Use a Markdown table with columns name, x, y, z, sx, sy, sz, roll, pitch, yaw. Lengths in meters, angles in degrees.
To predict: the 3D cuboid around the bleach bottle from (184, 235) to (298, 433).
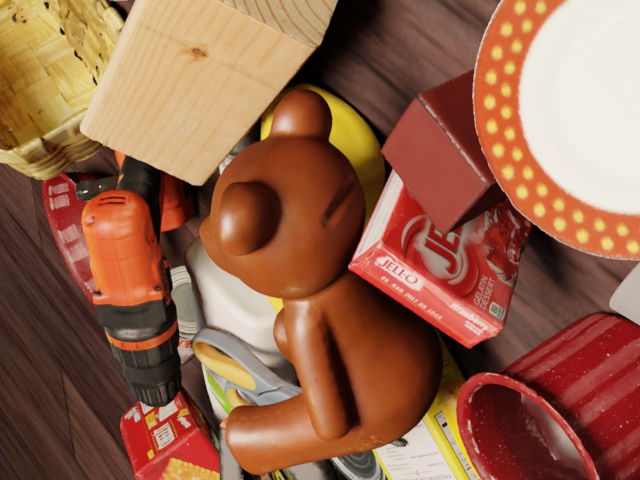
| name | x | y | z | sx | sy | sz | roll | pitch | yaw |
| --- | --- | --- | --- | --- | --- | --- | --- | --- | --- |
| bleach bottle | -0.062 | 0.101 | 0.873 | 0.103 | 0.068 | 0.251 | 46 | 150 | 27 |

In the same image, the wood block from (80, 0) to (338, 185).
| name | x | y | z | sx | sy | sz | roll | pitch | yaw |
| --- | --- | --- | --- | --- | --- | --- | --- | --- | --- |
| wood block | -0.065 | -0.118 | 0.619 | 0.090 | 0.090 | 0.206 | 24 | 156 | -15 |

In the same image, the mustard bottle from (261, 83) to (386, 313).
| name | x | y | z | sx | sy | sz | roll | pitch | yaw |
| --- | --- | --- | --- | --- | --- | --- | --- | --- | --- |
| mustard bottle | -0.004 | 0.001 | 0.689 | 0.096 | 0.058 | 0.192 | 50 | 150 | 34 |

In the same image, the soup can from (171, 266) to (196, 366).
| name | x | y | z | sx | sy | sz | roll | pitch | yaw |
| --- | --- | --- | --- | --- | --- | --- | --- | --- | --- |
| soup can | -0.125 | 0.069 | 0.939 | 0.068 | 0.068 | 0.102 | 58 | 152 | 7 |

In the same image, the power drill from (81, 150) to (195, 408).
| name | x | y | z | sx | sy | sz | roll | pitch | yaw |
| --- | --- | --- | --- | --- | --- | --- | --- | --- | --- |
| power drill | -0.129 | 0.007 | 0.806 | 0.187 | 0.057 | 0.184 | -95 | 1 | -53 |

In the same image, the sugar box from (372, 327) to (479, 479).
| name | x | y | z | sx | sy | sz | roll | pitch | yaw |
| --- | --- | --- | --- | --- | --- | --- | --- | --- | --- |
| sugar box | 0.074 | 0.133 | 0.693 | 0.176 | 0.048 | 0.093 | 59 | 151 | -1 |

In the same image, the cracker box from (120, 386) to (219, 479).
| name | x | y | z | sx | sy | sz | roll | pitch | yaw |
| --- | --- | --- | --- | --- | --- | --- | --- | --- | --- |
| cracker box | -0.087 | 0.241 | 0.946 | 0.213 | 0.072 | 0.164 | 57 | 171 | -15 |

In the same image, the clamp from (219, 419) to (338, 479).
| name | x | y | z | sx | sy | sz | roll | pitch | yaw |
| --- | --- | --- | --- | --- | --- | --- | --- | --- | --- |
| clamp | -0.003 | 0.218 | 0.808 | 0.210 | 0.164 | 0.036 | 62 | -174 | 11 |

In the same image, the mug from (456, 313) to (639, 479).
| name | x | y | z | sx | sy | sz | roll | pitch | yaw |
| --- | --- | --- | --- | --- | --- | --- | --- | --- | --- |
| mug | 0.123 | 0.091 | 0.533 | 0.093 | 0.081 | 0.117 | 61 | 152 | 2 |

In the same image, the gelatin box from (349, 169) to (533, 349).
| name | x | y | z | sx | sy | sz | roll | pitch | yaw |
| --- | --- | --- | --- | --- | --- | --- | --- | --- | --- |
| gelatin box | 0.063 | -0.003 | 0.518 | 0.073 | 0.089 | 0.030 | 35 | 140 | -11 |

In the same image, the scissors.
| name | x | y | z | sx | sy | sz | roll | pitch | yaw |
| --- | --- | --- | --- | --- | --- | --- | --- | --- | --- |
| scissors | -0.015 | 0.123 | 0.754 | 0.202 | 0.016 | 0.096 | 27 | 147 | 33 |

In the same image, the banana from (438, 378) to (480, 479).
| name | x | y | z | sx | sy | sz | roll | pitch | yaw |
| --- | --- | --- | --- | --- | --- | --- | --- | --- | --- |
| banana | 0.139 | 0.158 | 0.606 | 0.198 | 0.037 | 0.070 | 45 | 157 | 25 |

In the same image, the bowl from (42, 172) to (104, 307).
| name | x | y | z | sx | sy | sz | roll | pitch | yaw |
| --- | --- | --- | --- | --- | --- | --- | --- | --- | --- |
| bowl | -0.203 | -0.003 | 1.020 | 0.162 | 0.055 | 0.162 | 40 | 145 | 36 |

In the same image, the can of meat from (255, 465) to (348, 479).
| name | x | y | z | sx | sy | sz | roll | pitch | yaw |
| --- | --- | --- | --- | --- | --- | --- | --- | --- | --- |
| can of meat | -0.004 | 0.212 | 0.881 | 0.102 | 0.057 | 0.084 | 56 | 154 | 11 |

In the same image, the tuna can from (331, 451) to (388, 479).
| name | x | y | z | sx | sy | sz | roll | pitch | yaw |
| --- | --- | --- | --- | --- | --- | --- | --- | --- | --- |
| tuna can | 0.031 | 0.140 | 0.779 | 0.086 | 0.033 | 0.086 | 38 | 144 | 35 |

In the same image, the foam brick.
| name | x | y | z | sx | sy | sz | roll | pitch | yaw |
| --- | --- | --- | --- | --- | --- | --- | --- | --- | --- |
| foam brick | 0.078 | -0.047 | 0.491 | 0.053 | 0.078 | 0.051 | 56 | 150 | 12 |
